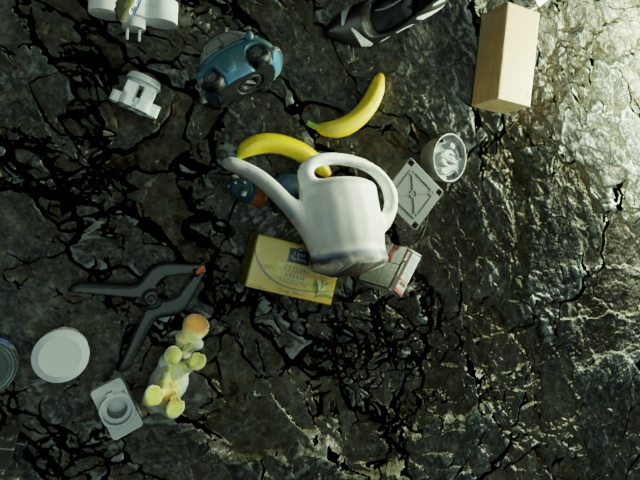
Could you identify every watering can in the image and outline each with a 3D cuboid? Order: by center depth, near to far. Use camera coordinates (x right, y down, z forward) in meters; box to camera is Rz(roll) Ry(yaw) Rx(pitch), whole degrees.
[{"bbox_3d":[0.003,-0.045,0.889,0.348,0.226,0.103,-3,-13,-32],"label":"watering can"}]

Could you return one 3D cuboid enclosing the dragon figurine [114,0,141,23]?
[{"bbox_3d":[-0.318,-0.545,0.786,0.241,0.418,0.121,27,-28,-22],"label":"dragon figurine"}]
